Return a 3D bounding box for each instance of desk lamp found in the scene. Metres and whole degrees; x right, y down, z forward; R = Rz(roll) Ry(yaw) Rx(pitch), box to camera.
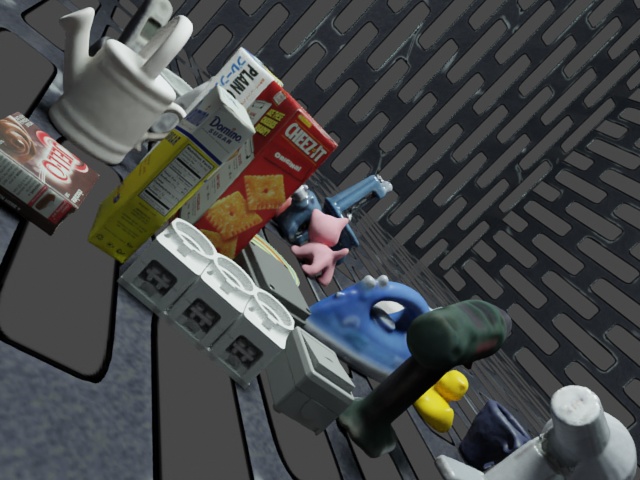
[{"bbox_3d":[0.294,0.288,0.743,0.204,0.213,0.117,37,12,-40],"label":"desk lamp"}]

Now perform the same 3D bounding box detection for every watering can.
[{"bbox_3d":[-0.228,-0.196,0.684,0.174,0.194,0.100,33,15,-51],"label":"watering can"}]

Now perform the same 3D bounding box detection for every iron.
[{"bbox_3d":[0.085,0.113,0.839,0.259,0.141,0.118,35,13,-45],"label":"iron"}]

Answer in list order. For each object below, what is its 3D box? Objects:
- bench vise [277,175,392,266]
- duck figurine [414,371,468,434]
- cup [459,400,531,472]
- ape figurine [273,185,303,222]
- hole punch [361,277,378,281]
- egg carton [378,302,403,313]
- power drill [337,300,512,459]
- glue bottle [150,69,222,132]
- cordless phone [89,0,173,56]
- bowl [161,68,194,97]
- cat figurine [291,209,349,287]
[{"bbox_3d":[0.039,-0.058,1.147,0.121,0.219,0.208,50,11,31],"label":"bench vise"},{"bbox_3d":[0.197,0.247,0.906,0.078,0.086,0.104,43,9,-10],"label":"duck figurine"},{"bbox_3d":[0.263,0.313,0.870,0.092,0.095,0.118,44,9,-4],"label":"cup"},{"bbox_3d":[-0.069,-0.082,1.188,0.076,0.092,0.077,32,15,-52],"label":"ape figurine"},{"bbox_3d":[0.134,0.113,1.208,0.101,0.091,0.109,48,10,22],"label":"hole punch"},{"bbox_3d":[0.145,0.173,1.057,0.150,0.069,0.107,49,10,25],"label":"egg carton"},{"bbox_3d":[0.122,0.145,0.647,0.075,0.208,0.230,48,10,24],"label":"power drill"},{"bbox_3d":[-0.208,-0.226,0.967,0.078,0.173,0.037,47,10,19],"label":"glue bottle"},{"bbox_3d":[-0.278,-0.289,0.906,0.094,0.185,0.148,46,9,10],"label":"cordless phone"},{"bbox_3d":[-0.277,-0.261,1.130,0.168,0.074,0.167,43,9,-8],"label":"bowl"},{"bbox_3d":[0.010,0.004,1.068,0.067,0.117,0.127,36,12,-41],"label":"cat figurine"}]
